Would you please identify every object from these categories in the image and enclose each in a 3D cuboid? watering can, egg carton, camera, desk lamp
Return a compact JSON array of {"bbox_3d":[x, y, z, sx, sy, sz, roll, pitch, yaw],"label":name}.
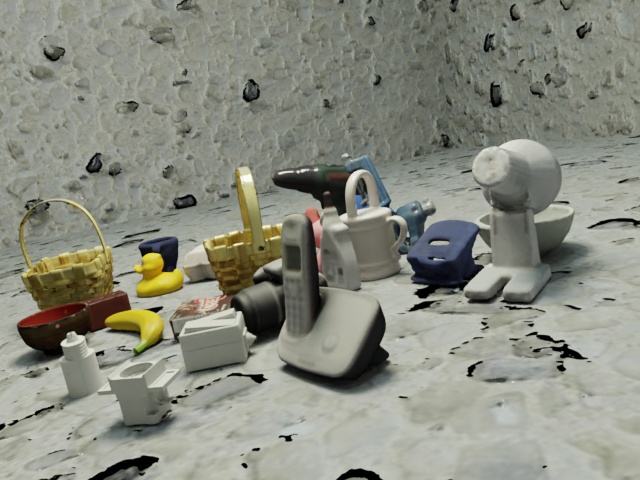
[{"bbox_3d":[0.077,-0.030,1.050,0.172,0.194,0.101,-7,12,17],"label":"watering can"},{"bbox_3d":[-0.226,0.045,1.278,0.150,0.069,0.107,-9,11,8],"label":"egg carton"},{"bbox_3d":[-0.072,0.081,0.869,0.137,0.101,0.142,-17,13,-30],"label":"camera"},{"bbox_3d":[0.286,-0.040,0.853,0.117,0.214,0.204,-3,13,34],"label":"desk lamp"}]

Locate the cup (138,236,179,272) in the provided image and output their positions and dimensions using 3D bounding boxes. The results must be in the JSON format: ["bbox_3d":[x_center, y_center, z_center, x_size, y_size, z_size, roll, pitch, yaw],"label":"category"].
[{"bbox_3d":[-0.367,0.048,1.330,0.092,0.095,0.117,-12,11,-10],"label":"cup"}]

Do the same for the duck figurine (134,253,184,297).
[{"bbox_3d":[-0.347,0.070,1.223,0.104,0.086,0.077,-9,11,6],"label":"duck figurine"}]

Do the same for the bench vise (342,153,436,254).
[{"bbox_3d":[0.128,-0.081,1.193,0.207,0.220,0.121,-10,11,2],"label":"bench vise"}]

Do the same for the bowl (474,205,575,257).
[{"bbox_3d":[0.357,-0.010,0.999,0.167,0.075,0.167,-10,11,2],"label":"bowl"}]

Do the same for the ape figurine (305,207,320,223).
[{"bbox_3d":[-0.013,-0.038,1.442,0.077,0.092,0.076,-3,13,32],"label":"ape figurine"}]

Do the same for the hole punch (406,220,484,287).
[{"bbox_3d":[0.206,0.020,0.946,0.101,0.091,0.108,-19,14,-39],"label":"hole punch"}]

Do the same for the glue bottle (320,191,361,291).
[{"bbox_3d":[0.027,0.001,0.992,0.037,0.173,0.077,-18,13,-34],"label":"glue bottle"}]

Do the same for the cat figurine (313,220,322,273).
[{"bbox_3d":[0.010,0.004,1.139,0.067,0.118,0.128,-9,11,5],"label":"cat figurine"}]

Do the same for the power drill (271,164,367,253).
[{"bbox_3d":[0.023,-0.070,1.263,0.230,0.208,0.075,-13,11,-11],"label":"power drill"}]

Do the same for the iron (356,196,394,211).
[{"bbox_3d":[0.089,-0.104,1.554,0.119,0.141,0.257,-16,12,-24],"label":"iron"}]

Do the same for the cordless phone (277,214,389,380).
[{"bbox_3d":[0.003,0.062,0.674,0.094,0.185,0.147,-20,15,-40],"label":"cordless phone"}]
